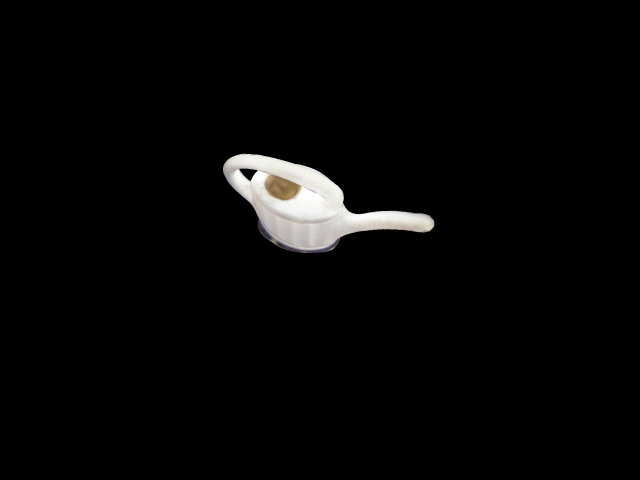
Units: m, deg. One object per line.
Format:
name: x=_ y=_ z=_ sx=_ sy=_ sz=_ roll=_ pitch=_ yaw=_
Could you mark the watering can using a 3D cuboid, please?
watering can: x=0.003 y=-0.043 z=0.850 sx=0.348 sy=0.106 sz=0.220 roll=21 pitch=-22 yaw=9
